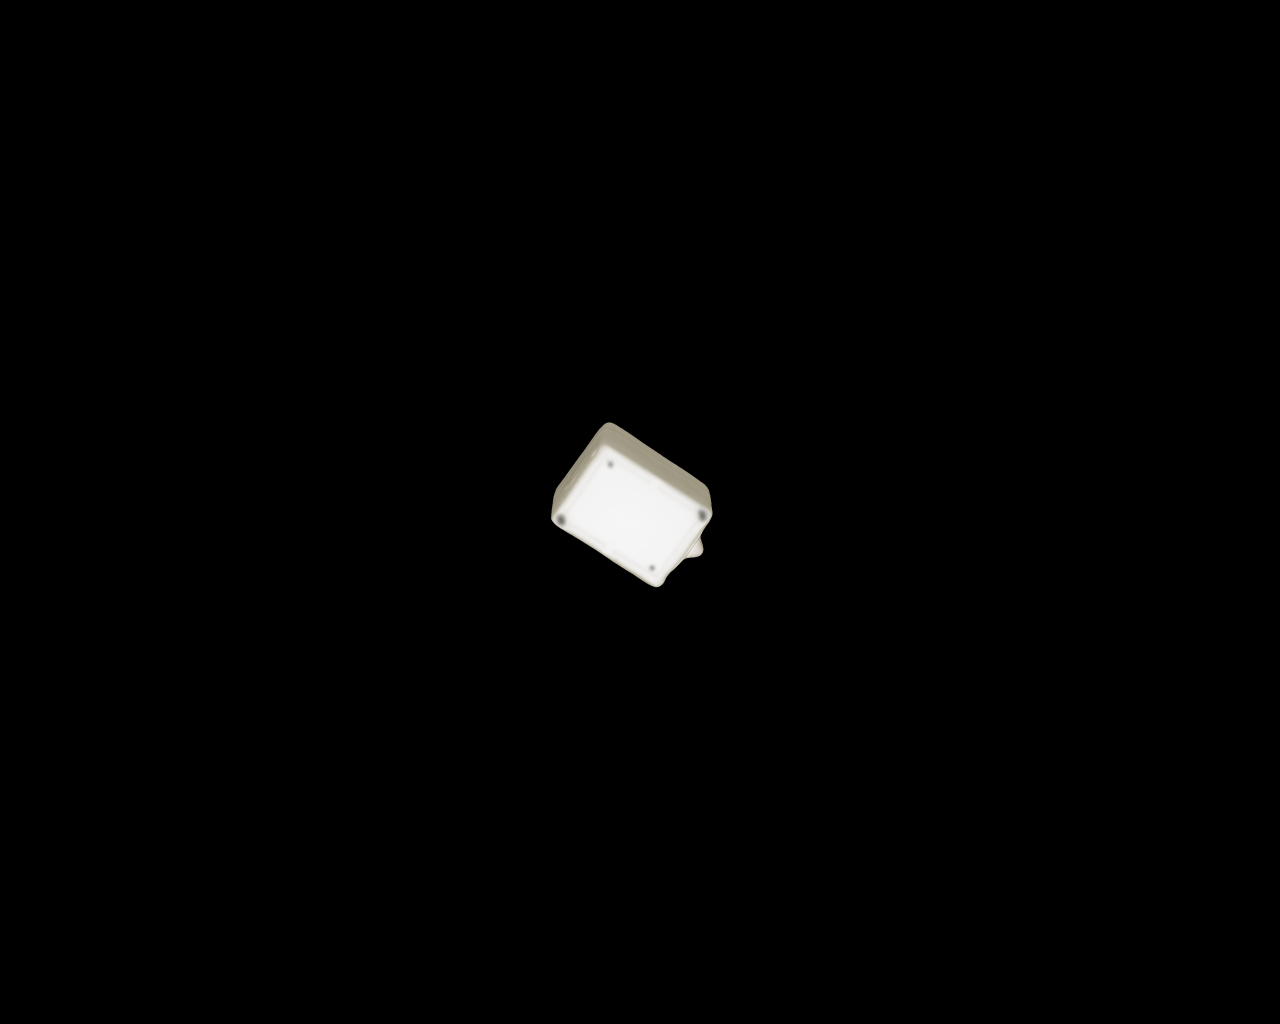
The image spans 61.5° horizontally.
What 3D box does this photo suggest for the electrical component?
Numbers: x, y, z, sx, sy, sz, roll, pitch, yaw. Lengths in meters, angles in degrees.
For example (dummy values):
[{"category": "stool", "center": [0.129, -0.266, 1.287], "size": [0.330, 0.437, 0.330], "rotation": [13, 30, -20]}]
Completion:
[{"category": "electrical component", "center": [0.001, -0.003, 0.650], "size": [0.096, 0.061, 0.061], "rotation": [33, 16, -11]}]
